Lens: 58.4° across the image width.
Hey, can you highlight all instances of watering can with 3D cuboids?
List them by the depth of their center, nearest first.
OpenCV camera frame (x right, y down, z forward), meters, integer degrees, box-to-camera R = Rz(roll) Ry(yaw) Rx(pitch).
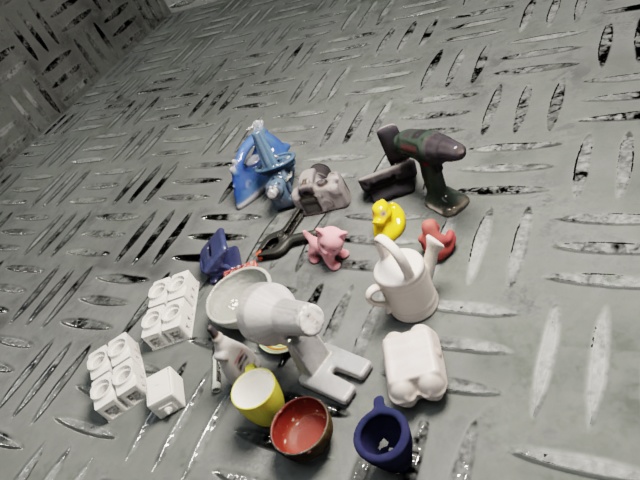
[{"bbox_3d":[0.160,0.057,1.099,0.100,0.195,0.173,18,57,43],"label":"watering can"}]

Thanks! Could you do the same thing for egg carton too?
[{"bbox_3d":[0.167,0.221,1.013,0.107,0.070,0.150,-19,39,12],"label":"egg carton"}]

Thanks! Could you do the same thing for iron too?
[{"bbox_3d":[-0.199,-0.226,1.677,0.118,0.142,0.259,6,50,36],"label":"iron"}]

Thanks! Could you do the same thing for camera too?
[{"bbox_3d":[0.002,-0.150,1.501,0.143,0.101,0.137,-10,42,22],"label":"camera"}]

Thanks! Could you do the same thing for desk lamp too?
[{"bbox_3d":[-0.034,0.179,1.066,0.202,0.214,0.118,13,54,40],"label":"desk lamp"}]

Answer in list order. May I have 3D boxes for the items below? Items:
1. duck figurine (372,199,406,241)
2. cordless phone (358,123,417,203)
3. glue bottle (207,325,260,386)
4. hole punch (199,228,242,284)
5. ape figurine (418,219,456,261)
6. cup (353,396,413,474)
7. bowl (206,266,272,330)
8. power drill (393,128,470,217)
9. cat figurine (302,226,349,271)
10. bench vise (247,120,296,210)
[{"bbox_3d":[0.150,-0.056,1.319,0.077,0.086,0.105,4,48,34],"label":"duck figurine"},{"bbox_3d":[0.151,-0.193,1.390,0.147,0.185,0.094,-22,39,9],"label":"cordless phone"},{"bbox_3d":[-0.179,0.225,1.137,0.037,0.174,0.078,-3,45,29],"label":"glue bottle"},{"bbox_3d":[-0.264,0.039,1.462,0.101,0.091,0.108,-27,38,2],"label":"hole punch"},{"bbox_3d":[0.240,-0.007,1.204,0.077,0.092,0.076,5,49,35],"label":"ape figurine"},{"bbox_3d":[0.109,0.320,0.918,0.091,0.095,0.117,-18,40,14],"label":"cup"},{"bbox_3d":[-0.170,0.144,1.301,0.167,0.075,0.167,-17,40,15],"label":"bowl"},{"bbox_3d":[0.259,-0.157,1.265,0.076,0.209,0.228,-38,39,-12],"label":"power drill"},{"bbox_3d":[0.012,0.005,1.310,0.127,0.118,0.067,15,55,41],"label":"cat figurine"},{"bbox_3d":[-0.120,-0.206,1.543,0.121,0.220,0.207,-28,38,2],"label":"bench vise"}]
